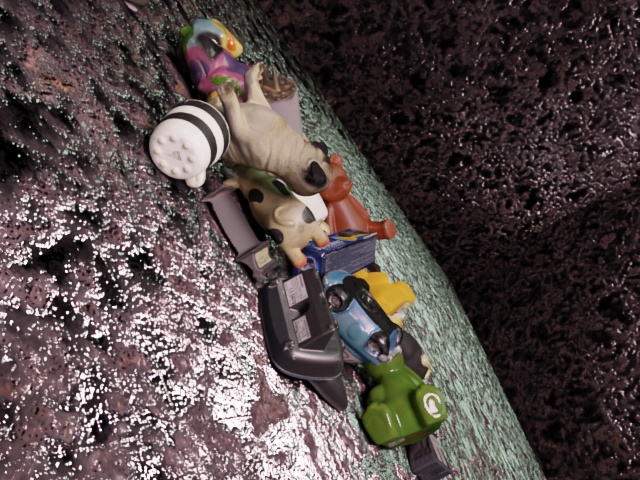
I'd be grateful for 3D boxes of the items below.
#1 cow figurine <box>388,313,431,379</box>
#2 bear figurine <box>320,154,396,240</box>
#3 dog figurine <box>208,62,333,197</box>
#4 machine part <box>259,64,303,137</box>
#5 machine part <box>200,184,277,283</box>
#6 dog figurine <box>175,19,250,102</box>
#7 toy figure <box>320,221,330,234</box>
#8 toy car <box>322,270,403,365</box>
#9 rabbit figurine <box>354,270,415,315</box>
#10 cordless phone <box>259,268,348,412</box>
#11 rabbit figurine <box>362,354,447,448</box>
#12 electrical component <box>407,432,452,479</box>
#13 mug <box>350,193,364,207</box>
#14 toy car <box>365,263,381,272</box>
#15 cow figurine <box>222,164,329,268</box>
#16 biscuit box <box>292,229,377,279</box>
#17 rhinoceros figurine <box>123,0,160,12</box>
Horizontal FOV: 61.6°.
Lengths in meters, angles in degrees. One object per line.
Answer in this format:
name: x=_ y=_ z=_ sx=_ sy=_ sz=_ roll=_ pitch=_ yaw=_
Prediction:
cow figurine: x=0.133 y=0.183 z=0.939 sx=0.068 sy=0.098 sz=0.167 roll=-57 pitch=134 yaw=-46
bear figurine: x=0.056 y=-0.075 z=1.109 sx=0.132 sy=0.120 sz=0.195 roll=8 pitch=-58 yaw=52
dog figurine: x=-0.090 y=-0.122 z=0.755 sx=0.190 sy=0.172 sz=0.121 roll=54 pitch=52 yaw=-13
machine part: x=-0.067 y=-0.183 z=0.904 sx=0.243 sy=0.079 sz=0.079 roll=83 pitch=-9 yaw=-48
machine part: x=-0.107 y=-0.011 z=0.738 sx=0.138 sy=0.039 sz=0.084 roll=59 pitch=22 yaw=-7
dog figurine: x=-0.173 y=-0.256 z=0.891 sx=0.191 sy=0.108 sz=0.219 roll=54 pitch=17 yaw=-29
toy figure: x=-0.003 y=-0.001 z=1.045 sx=0.154 sy=0.058 sz=0.064 roll=-96 pitch=-171 yaw=-64
toy car: x=0.045 y=0.129 z=0.818 sx=0.162 sy=0.103 sz=0.109 roll=51 pitch=23 yaw=11
rabbit figurine: x=0.077 y=0.097 z=1.052 sx=0.173 sy=0.122 sz=0.162 roll=49 pitch=18 yaw=26
cordless phone: x=-0.004 y=0.140 z=0.727 sx=0.147 sy=0.089 sz=0.184 roll=-109 pitch=173 yaw=-46
rabbit figurine: x=0.126 y=0.228 z=0.854 sx=0.159 sy=0.121 sz=0.170 roll=48 pitch=19 yaw=-58
electrical component: x=0.182 y=0.373 z=0.896 sx=0.074 sy=0.048 sz=0.119 roll=47 pitch=16 yaw=-35
mug: x=0.050 y=-0.105 z=1.400 sx=0.107 sy=0.081 sz=0.110 roll=40 pitch=26 yaw=-29
toy car: x=0.082 y=0.042 z=1.245 sx=0.201 sy=0.056 sz=0.073 roll=54 pitch=21 yaw=-13
cow figurine: x=-0.077 y=-0.059 z=0.822 sx=0.195 sy=0.085 sz=0.127 roll=48 pitch=-9 yaw=44
biscuit box: x=0.030 y=0.026 z=0.929 sx=0.202 sy=0.059 sz=0.062 roll=-17 pitch=115 yaw=-58
rhinoceros figurine: x=-0.314 y=-0.455 z=0.918 sx=0.190 sy=0.073 sz=0.112 roll=-108 pitch=172 yaw=-49
